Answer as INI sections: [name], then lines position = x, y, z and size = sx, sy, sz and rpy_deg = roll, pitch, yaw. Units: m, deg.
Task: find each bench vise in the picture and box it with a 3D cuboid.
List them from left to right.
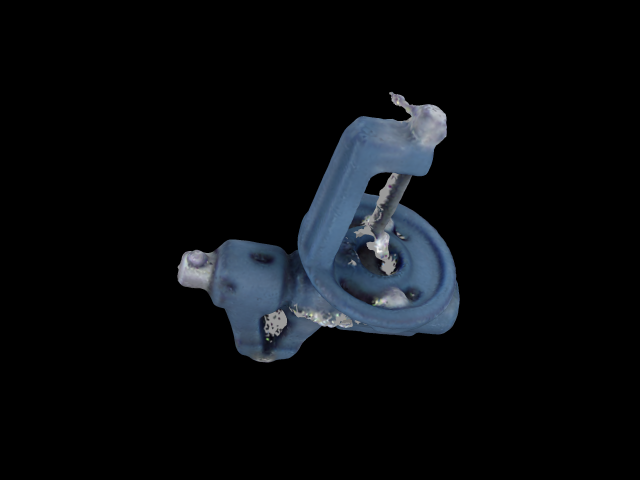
[bench vise]
position = 0.008, 0.010, 0.393
size = 0.208, 0.220, 0.121
rpy_deg = -16, 51, -13
